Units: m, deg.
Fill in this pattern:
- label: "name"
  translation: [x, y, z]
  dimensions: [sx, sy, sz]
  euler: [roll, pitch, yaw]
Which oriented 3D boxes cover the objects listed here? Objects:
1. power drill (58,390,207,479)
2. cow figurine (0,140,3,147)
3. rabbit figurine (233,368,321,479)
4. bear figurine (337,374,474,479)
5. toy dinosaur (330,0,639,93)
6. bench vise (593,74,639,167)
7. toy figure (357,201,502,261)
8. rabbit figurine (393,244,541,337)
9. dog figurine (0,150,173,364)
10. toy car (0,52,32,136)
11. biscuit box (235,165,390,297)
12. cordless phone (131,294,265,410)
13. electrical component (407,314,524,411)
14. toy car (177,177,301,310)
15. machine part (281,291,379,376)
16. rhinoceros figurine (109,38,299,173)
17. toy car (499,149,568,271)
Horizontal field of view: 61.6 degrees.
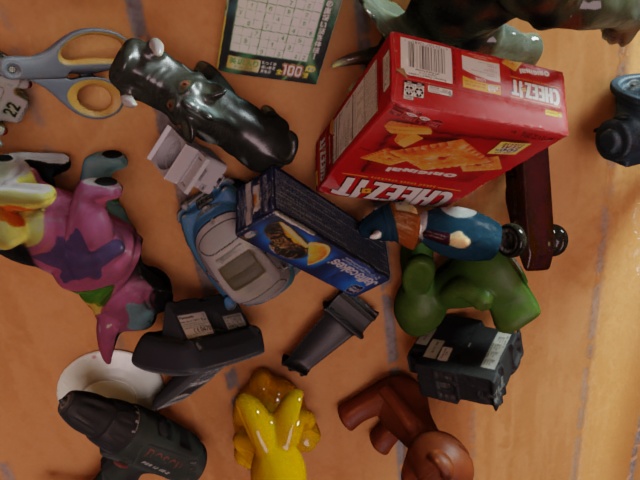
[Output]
- label: "power drill"
  translation: [-0.278, 0.288, 0.688]
  dimensions: [0.207, 0.086, 0.231]
  euler: [-48, 129, 7]
- label: "cow figurine"
  translation: [-0.360, -0.083, 0.456]
  dimensions: [0.127, 0.195, 0.085]
  euler: [35, 63, -34]
- label: "rabbit figurine"
  translation: [-0.051, 0.255, 0.682]
  dimensions: [0.122, 0.173, 0.162]
  euler: [-2, 120, -7]
- label: "bear figurine"
  translation: [0.121, 0.277, 0.717]
  dimensions: [0.132, 0.196, 0.120]
  euler: [-42, 120, 10]
- label: "toy dinosaur"
  translation: [0.161, -0.215, 0.444]
  dimensions: [0.192, 0.405, 0.131]
  euler: [-8, 87, -30]
- label: "bench vise"
  translation: [0.431, -0.182, 0.613]
  dimensions: [0.224, 0.129, 0.240]
  euler: [-8, 124, -7]
- label: "toy figure"
  translation: [0.120, -0.012, 0.599]
  dimensions: [0.155, 0.064, 0.058]
  euler: [11, 75, 1]
- label: "rabbit figurine"
  translation: [0.161, 0.061, 0.674]
  dimensions: [0.170, 0.121, 0.159]
  euler: [-32, 115, 21]
- label: "dog figurine"
  translation: [-0.256, 0.025, 0.564]
  dimensions: [0.191, 0.109, 0.219]
  euler: [-5, 119, -19]
- label: "toy car"
  translation: [-0.365, -0.167, 0.478]
  dimensions: [0.201, 0.056, 0.073]
  euler: [30, 105, -23]
- label: "biscuit box"
  translation: [-0.001, -0.002, 0.596]
  dimensions: [0.059, 0.063, 0.202]
  euler: [-28, 140, 31]
- label: "cordless phone"
  translation: [-0.170, 0.154, 0.640]
  dimensions: [0.184, 0.089, 0.146]
  euler: [-45, 160, 24]
- label: "electrical component"
  translation: [0.187, 0.156, 0.710]
  dimensions: [0.115, 0.134, 0.058]
  euler: [-39, 124, -43]
- label: "toy car"
  translation: [-0.084, 0.015, 0.601]
  dimensions: [0.109, 0.103, 0.161]
  euler: [-32, 119, 2]
- label: "machine part"
  translation: [0.009, 0.125, 0.710]
  dimensions: [0.139, 0.039, 0.084]
  euler: [-43, 121, 7]
- label: "rhinoceros figurine"
  translation: [-0.111, -0.124, 0.526]
  dimensions: [0.190, 0.112, 0.073]
  euler: [29, 108, -31]
- label: "toy car"
  translation: [0.239, -0.065, 0.626]
  dimensions: [0.089, 0.053, 0.202]
  euler: [-2, 88, -34]
